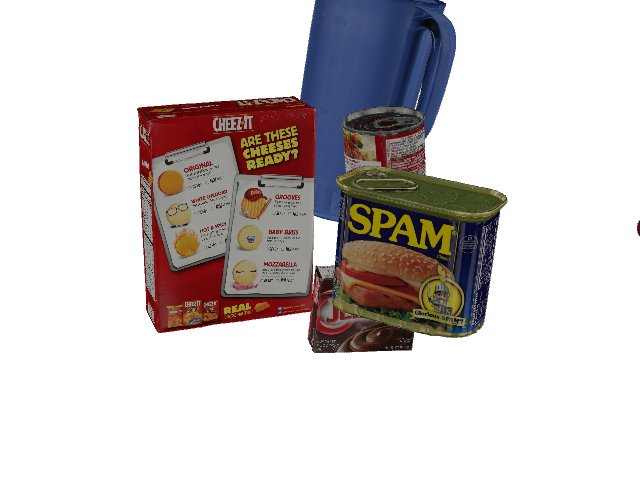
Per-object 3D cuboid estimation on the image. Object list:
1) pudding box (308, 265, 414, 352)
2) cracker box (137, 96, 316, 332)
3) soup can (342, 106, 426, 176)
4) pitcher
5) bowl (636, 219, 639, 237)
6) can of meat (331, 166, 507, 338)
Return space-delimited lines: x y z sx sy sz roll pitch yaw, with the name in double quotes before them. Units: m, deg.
"pudding box" 0.047 0.072 1.141 0.113 0.090 0.039 -1 27 -14
"cracker box" -0.091 -0.027 1.048 0.164 0.214 0.072 -7 21 -20
"soup can" 0.055 -0.053 0.890 0.068 0.102 0.068 -4 24 2
"pitcher" 0.046 -0.142 1.098 0.145 0.243 0.149 11 17 -1
"bowl" 0.421 0.016 1.147 0.162 0.055 0.162 -1 25 0
"can of meat" 0.058 0.007 0.661 0.102 0.084 0.057 14 22 25
